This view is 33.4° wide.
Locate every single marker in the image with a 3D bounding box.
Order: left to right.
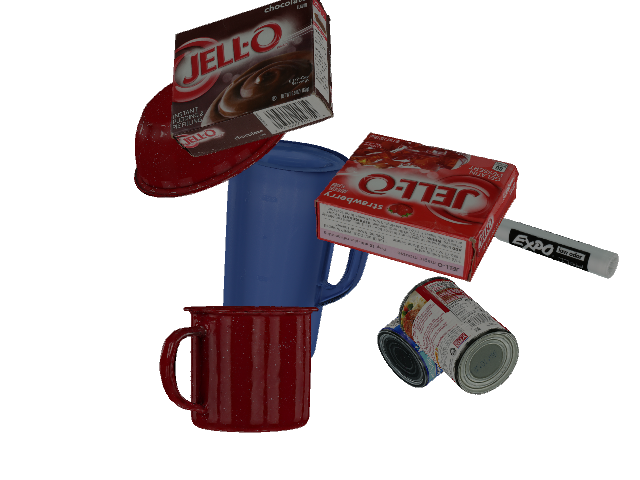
[{"bbox_3d":[0.159,0.000,0.783,0.121,0.020,0.020,21,12,34],"label":"marker"}]

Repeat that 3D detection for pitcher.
[{"bbox_3d":[-0.037,0.018,1.182,0.144,0.243,0.149,0,19,-20],"label":"pitcher"}]

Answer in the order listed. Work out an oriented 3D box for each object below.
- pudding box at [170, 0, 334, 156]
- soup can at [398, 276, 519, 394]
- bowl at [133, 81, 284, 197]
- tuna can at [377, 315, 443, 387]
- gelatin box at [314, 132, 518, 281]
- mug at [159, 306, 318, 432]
[{"bbox_3d":[-0.048,-0.115,0.745,0.114,0.090,0.039,-12,-30,19],"label":"pudding box"},{"bbox_3d":[0.126,0.086,0.976,0.068,0.068,0.102,0,25,-29],"label":"soup can"},{"bbox_3d":[-0.108,-0.109,0.961,0.162,0.055,0.162,-20,33,13],"label":"bowl"},{"bbox_3d":[0.107,0.132,1.270,0.033,0.086,0.086,-35,17,-25],"label":"tuna can"},{"bbox_3d":[0.052,-0.021,0.569,0.089,0.030,0.073,15,41,21],"label":"gelatin box"},{"bbox_3d":[-0.057,0.086,0.723,0.117,0.081,0.093,3,-4,-43],"label":"mug"}]
